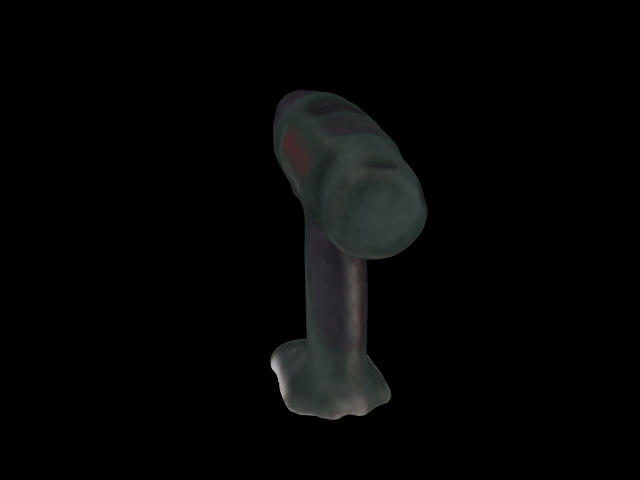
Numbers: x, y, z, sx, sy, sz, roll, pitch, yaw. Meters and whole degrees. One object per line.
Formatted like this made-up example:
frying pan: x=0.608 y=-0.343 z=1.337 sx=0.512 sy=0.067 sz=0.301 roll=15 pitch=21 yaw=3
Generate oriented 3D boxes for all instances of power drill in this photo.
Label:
power drill: x=0.004 y=0.001 z=0.400 sx=0.076 sy=0.208 sz=0.229 roll=-4 pitch=14 yaw=-15
